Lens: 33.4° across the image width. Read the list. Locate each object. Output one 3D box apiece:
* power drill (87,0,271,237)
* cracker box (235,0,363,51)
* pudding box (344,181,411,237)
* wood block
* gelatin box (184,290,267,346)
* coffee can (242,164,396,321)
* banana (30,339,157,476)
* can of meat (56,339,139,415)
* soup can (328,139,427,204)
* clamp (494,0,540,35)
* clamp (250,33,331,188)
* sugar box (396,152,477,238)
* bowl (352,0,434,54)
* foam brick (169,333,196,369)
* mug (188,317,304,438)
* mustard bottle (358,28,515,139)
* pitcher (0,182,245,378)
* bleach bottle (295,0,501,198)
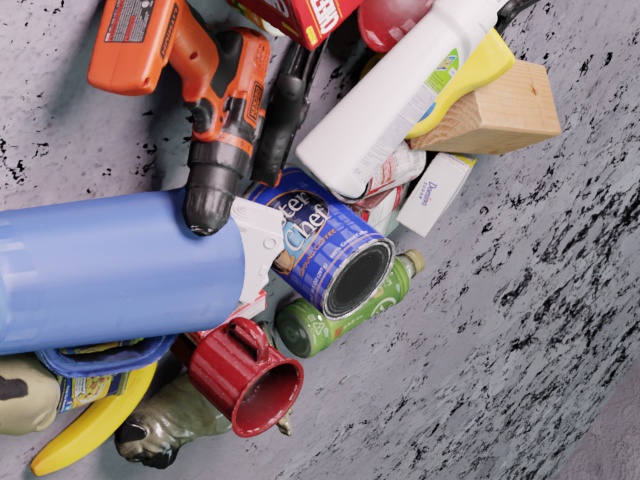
[{"bbox_3d":[-0.106,-0.112,0.839,0.187,0.057,0.184,41,56,-62],"label":"power drill"},{"bbox_3d":[0.005,-0.262,0.769,0.213,0.164,0.072,-45,150,-10],"label":"cracker box"},{"bbox_3d":[0.062,-0.033,1.242,0.113,0.039,0.090,-42,154,-44],"label":"pudding box"},{"bbox_3d":[0.184,-0.153,1.211,0.090,0.091,0.205,-17,172,35],"label":"wood block"},{"bbox_3d":[-0.111,0.063,1.095,0.089,0.073,0.030,-34,148,-29],"label":"gelatin box"},{"bbox_3d":[-0.007,0.001,1.099,0.102,0.140,0.103,-35,149,-26],"label":"coffee can"},{"bbox_3d":[-0.223,0.167,1.105,0.069,0.037,0.198,29,99,-44],"label":"banana"},{"bbox_3d":[-0.226,0.112,1.006,0.083,0.057,0.102,-16,137,-43],"label":"can of meat"},{"bbox_3d":[0.061,-0.085,1.172,0.102,0.069,0.069,-23,142,-42],"label":"soup can"},{"bbox_3d":[0.205,-0.272,1.186,0.171,0.039,0.120,-44,150,-12],"label":"clamp"},{"bbox_3d":[-0.031,-0.118,0.975,0.164,0.036,0.210,-69,-179,-49],"label":"clamp"},{"bbox_3d":[0.141,-0.063,1.278,0.093,0.048,0.176,-59,172,13],"label":"sugar box"},{"bbox_3d":[0.076,-0.257,0.996,0.162,0.055,0.162,-36,150,-25],"label":"bowl"},{"bbox_3d":[-0.125,0.102,1.119,0.052,0.078,0.051,-34,150,-27],"label":"foam brick"},{"bbox_3d":[-0.075,0.125,1.049,0.093,0.082,0.117,-27,139,-34],"label":"mug"},{"bbox_3d":[0.096,-0.161,1.092,0.192,0.096,0.058,-38,170,14],"label":"mustard bottle"},{"bbox_3d":[-0.192,0.036,0.888,0.145,0.149,0.242,-22,170,41],"label":"pitcher"},{"bbox_3d":[0.087,-0.153,1.019,0.251,0.068,0.102,-47,166,10],"label":"bleach bottle"}]
